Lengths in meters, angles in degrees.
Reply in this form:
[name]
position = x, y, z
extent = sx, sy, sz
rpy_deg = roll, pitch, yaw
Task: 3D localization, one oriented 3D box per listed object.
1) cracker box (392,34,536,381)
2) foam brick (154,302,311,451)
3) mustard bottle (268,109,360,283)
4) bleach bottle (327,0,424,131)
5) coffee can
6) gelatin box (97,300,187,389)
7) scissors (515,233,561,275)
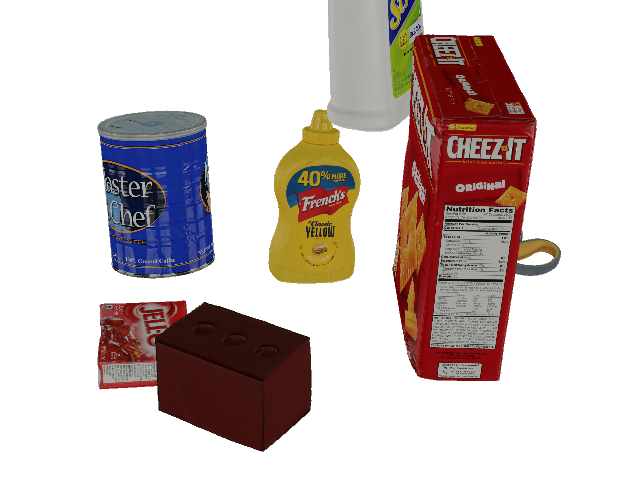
[cracker box]
position = 0.100, -0.027, 0.804
extent = 0.072, 0.214, 0.164
rpy_deg = 0, 30, -3
[foam brick]
position = -0.051, 0.079, 0.624
extent = 0.078, 0.051, 0.052
rpy_deg = 16, 29, 26
[mustard bottle]
position = -0.004, -0.050, 1.187
extent = 0.096, 0.192, 0.058
rpy_deg = -1, 18, -16
[bleach bottle]
position = 0.040, -0.221, 0.857
extent = 0.068, 0.251, 0.102
rpy_deg = 12, 36, 27
[coffee can]
position = -0.157, -0.046, 1.032
extent = 0.103, 0.140, 0.103
rpy_deg = -2, 18, 0
[gelatin box]
position = -0.143, 0.082, 0.867
extent = 0.073, 0.030, 0.089
rpy_deg = -2, 29, -9
[scissors]
position = 0.157, 0.015, 1.097
extent = 0.201, 0.016, 0.096
rpy_deg = -8, 42, -28
